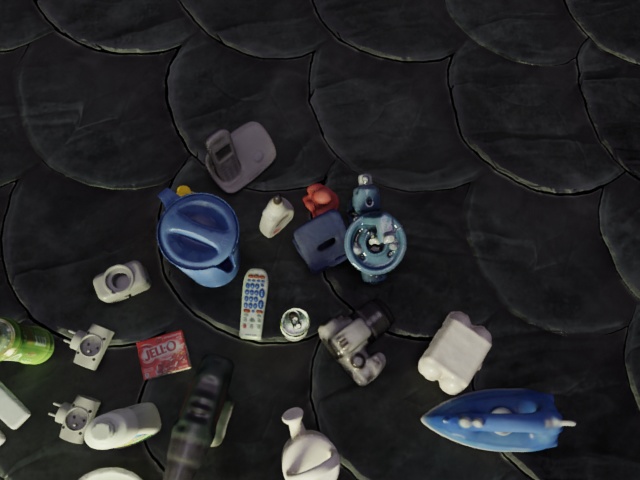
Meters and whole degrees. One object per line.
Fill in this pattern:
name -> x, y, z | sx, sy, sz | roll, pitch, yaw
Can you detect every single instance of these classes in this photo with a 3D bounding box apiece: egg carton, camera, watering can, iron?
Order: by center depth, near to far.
watering can -> -0.020, 0.380, 0.986 | 0.101, 0.194, 0.173 | -43, 82, -13
iron -> 0.328, 0.335, 1.056 | 0.258, 0.141, 0.118 | 0, 75, -5
camera -> 0.086, 0.186, 1.094 | 0.137, 0.101, 0.143 | -37, 81, -13
egg carton -> 0.265, 0.220, 1.117 | 0.107, 0.069, 0.150 | 34, 75, 4

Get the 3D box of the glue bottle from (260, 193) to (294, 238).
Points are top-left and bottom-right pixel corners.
glue bottle -> -0.083, -0.057, 1.104 | 0.037, 0.173, 0.078 | 41, 76, 6

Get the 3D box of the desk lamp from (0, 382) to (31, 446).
desk lamp -> -0.624, 0.259, 0.955 | 0.203, 0.213, 0.118 | 40, 76, 6

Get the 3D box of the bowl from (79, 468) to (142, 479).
bowl -> -0.361, 0.479, 0.993 | 0.167, 0.074, 0.167 | 1, 75, -5

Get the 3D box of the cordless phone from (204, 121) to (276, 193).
cordless phone -> -0.160, -0.182, 1.123 | 0.094, 0.185, 0.148 | 45, 76, 7

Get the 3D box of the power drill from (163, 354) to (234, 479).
power drill -> -0.201, 0.313, 0.980 | 0.075, 0.208, 0.230 | 15, 75, 0

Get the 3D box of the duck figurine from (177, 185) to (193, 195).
duck figurine -> -0.267, -0.058, 1.133 | 0.077, 0.086, 0.104 | -2, 76, -5

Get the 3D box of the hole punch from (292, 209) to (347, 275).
hole punch -> 0.010, 0.004, 1.139 | 0.109, 0.091, 0.101 | -30, 80, -11

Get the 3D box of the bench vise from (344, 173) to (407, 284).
bench vise -> 0.092, -0.031, 1.089 | 0.121, 0.219, 0.207 | -24, 79, -10

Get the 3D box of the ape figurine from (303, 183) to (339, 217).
ape figurine -> 0.003, -0.081, 1.160 | 0.076, 0.092, 0.078 | 7, 75, -3
